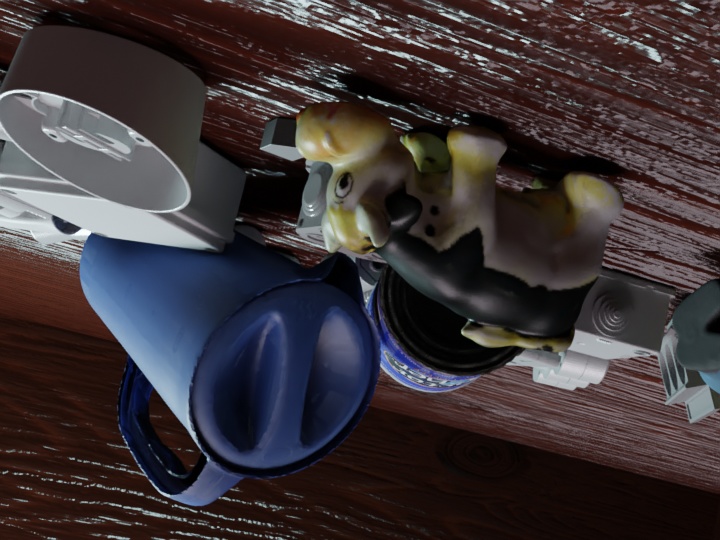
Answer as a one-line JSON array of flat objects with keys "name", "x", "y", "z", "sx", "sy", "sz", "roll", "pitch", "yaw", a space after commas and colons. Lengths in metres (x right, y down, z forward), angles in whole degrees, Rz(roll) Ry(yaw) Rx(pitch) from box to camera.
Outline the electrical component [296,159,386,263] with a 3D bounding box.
[{"name": "electrical component", "x": 0.006, "y": -0.037, "z": 0.589, "sx": 0.080, "sy": 0.051, "sz": 0.080, "roll": 13, "pitch": 170, "yaw": 2}]

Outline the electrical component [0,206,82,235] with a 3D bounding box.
[{"name": "electrical component", "x": -0.266, "y": -0.057, "z": 0.838, "sx": 0.077, "sy": 0.043, "sz": 0.079, "roll": 7, "pitch": 168, "yaw": 30}]

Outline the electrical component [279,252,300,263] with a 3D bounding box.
[{"name": "electrical component", "x": -0.135, "y": 0.006, "z": 0.968, "sx": 0.150, "sy": 0.061, "sz": 0.089, "roll": 12, "pitch": 170, "yaw": 6}]

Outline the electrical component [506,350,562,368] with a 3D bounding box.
[{"name": "electrical component", "x": 0.125, "y": 0.052, "z": 0.923, "sx": 0.056, "sy": 0.050, "sz": 0.089, "roll": 19, "pitch": 168, "yaw": -30}]

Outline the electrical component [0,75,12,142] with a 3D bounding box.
[{"name": "electrical component", "x": -0.204, "y": -0.091, "z": 0.589, "sx": 0.065, "sy": 0.044, "sz": 0.044, "roll": 13, "pitch": 171, "yaw": -28}]

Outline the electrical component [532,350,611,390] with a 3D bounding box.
[{"name": "electrical component", "x": 0.174, "y": 0.073, "z": 0.971, "sx": 0.074, "sy": 0.052, "sz": 0.138, "roll": 13, "pitch": 170, "yaw": 0}]

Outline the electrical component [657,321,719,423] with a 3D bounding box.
[{"name": "electrical component", "x": 0.258, "y": 0.066, "z": 0.792, "sx": 0.063, "sy": 0.078, "sz": 0.121, "roll": -11, "pitch": 166, "yaw": 7}]

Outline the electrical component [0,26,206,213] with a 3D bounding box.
[{"name": "electrical component", "x": -0.123, "y": -0.073, "z": 0.517, "sx": 0.099, "sy": 0.064, "sz": 0.099, "roll": 13, "pitch": 170, "yaw": 2}]

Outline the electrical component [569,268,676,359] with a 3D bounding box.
[{"name": "electrical component", "x": 0.162, "y": 0.030, "z": 0.766, "sx": 0.100, "sy": 0.048, "sz": 0.100, "roll": 15, "pitch": 170, "yaw": -11}]

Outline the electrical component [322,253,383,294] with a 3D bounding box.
[{"name": "electrical component", "x": 0.000, "y": 0.000, "z": 0.829, "sx": 0.044, "sy": 0.044, "sz": 0.065, "roll": 17, "pitch": 164, "yaw": -22}]

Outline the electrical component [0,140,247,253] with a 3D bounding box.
[{"name": "electrical component", "x": -0.143, "y": -0.056, "z": 0.657, "sx": 0.109, "sy": 0.056, "sz": 0.109, "roll": 8, "pitch": 169, "yaw": 26}]

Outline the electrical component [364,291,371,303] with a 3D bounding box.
[{"name": "electrical component", "x": 0.009, "y": 0.037, "z": 0.958, "sx": 0.062, "sy": 0.061, "sz": 0.096, "roll": 13, "pitch": 170, "yaw": 1}]

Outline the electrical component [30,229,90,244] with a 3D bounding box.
[{"name": "electrical component", "x": -0.237, "y": -0.042, "z": 0.895, "sx": 0.065, "sy": 0.044, "sz": 0.044, "roll": 3, "pitch": 166, "yaw": 26}]

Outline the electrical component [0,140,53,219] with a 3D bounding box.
[{"name": "electrical component", "x": -0.248, "y": -0.065, "z": 0.775, "sx": 0.043, "sy": 0.043, "sz": 0.081, "roll": 6, "pitch": 168, "yaw": 33}]

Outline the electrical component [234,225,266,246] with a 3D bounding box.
[{"name": "electrical component", "x": -0.109, "y": -0.015, "z": 0.879, "sx": 0.040, "sy": 0.040, "sz": 0.078, "roll": 20, "pitch": 168, "yaw": -33}]
